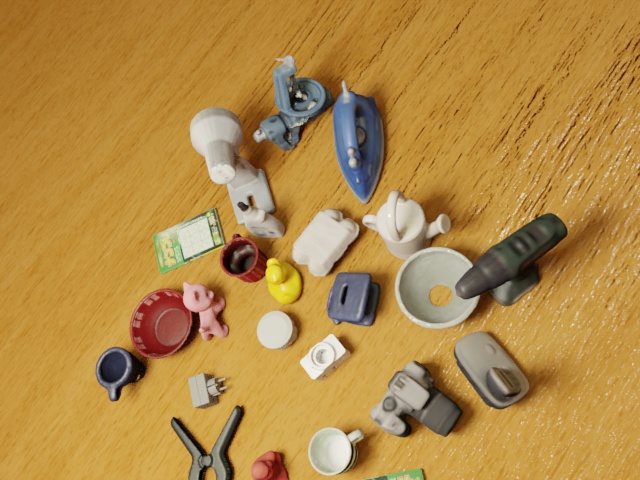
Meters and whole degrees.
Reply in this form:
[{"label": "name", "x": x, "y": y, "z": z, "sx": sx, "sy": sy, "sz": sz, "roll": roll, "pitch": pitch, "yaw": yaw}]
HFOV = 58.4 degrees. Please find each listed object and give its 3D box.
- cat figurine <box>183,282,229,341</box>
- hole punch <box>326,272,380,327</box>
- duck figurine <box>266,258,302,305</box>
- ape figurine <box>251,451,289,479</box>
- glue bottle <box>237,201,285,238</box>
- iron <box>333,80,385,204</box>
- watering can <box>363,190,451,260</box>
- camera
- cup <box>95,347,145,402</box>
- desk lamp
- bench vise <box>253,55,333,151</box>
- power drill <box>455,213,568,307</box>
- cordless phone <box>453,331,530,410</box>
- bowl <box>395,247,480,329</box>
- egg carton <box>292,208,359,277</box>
[{"label": "cat figurine", "x": -0.262, "y": 0.152, "z": 1.270, "sx": 0.067, "sy": 0.118, "sz": 0.127, "roll": -18, "pitch": 67, "yaw": 11}, {"label": "hole punch", "x": 0.063, "y": 0.123, "z": 1.191, "sx": 0.100, "sy": 0.091, "sz": 0.109, "roll": 7, "pitch": 74, "yaw": 20}, {"label": "duck figurine", "x": -0.088, "y": 0.087, "z": 1.256, "sx": 0.077, "sy": 0.086, "sz": 0.104, "roll": -25, "pitch": 65, "yaw": 8}, {"label": "ape figurine", "x": -0.107, "y": 0.455, "z": 1.127, "sx": 0.076, "sy": 0.092, "sz": 0.078, "roll": 10, "pitch": 74, "yaw": 21}, {"label": "glue bottle", "x": -0.141, "y": -0.048, "z": 1.273, "sx": 0.078, "sy": 0.173, "sz": 0.037, "roll": 2, "pitch": 72, "yaw": 19}, {"label": "iron", "x": 0.078, "y": -0.223, "z": 1.282, "sx": 0.118, "sy": 0.142, "sz": 0.258, "roll": -10, "pitch": 68, "yaw": 15}, {"label": "watering can", "x": 0.172, "y": -0.037, "z": 1.156, "sx": 0.172, "sy": 0.194, "sz": 0.101, "roll": -15, "pitch": 67, "yaw": 12}, {"label": "camera", "x": 0.185, "y": 0.318, "z": 1.077, "sx": 0.136, "sy": 0.101, "sz": 0.143, "roll": 34, "pitch": 84, "yaw": 25}, {"label": "cup", "x": -0.439, "y": 0.305, "z": 1.285, "sx": 0.091, "sy": 0.095, "sz": 0.118, "roll": -11, "pitch": 68, "yaw": 14}, {"label": "desk lamp", "x": -0.202, "y": -0.172, "z": 1.314, "sx": 0.118, "sy": 0.214, "sz": 0.203, "roll": -24, "pitch": 66, "yaw": 9}, {"label": "bench vise", "x": -0.070, "y": -0.309, "z": 1.317, "sx": 0.121, "sy": 0.220, "sz": 0.207, "roll": 28, "pitch": 82, "yaw": 25}, {"label": "power drill", "x": 0.351, "y": 0.053, "z": 1.059, "sx": 0.229, "sy": 0.209, "sz": 0.075, "roll": -40, "pitch": 64, "yaw": 1}, {"label": "cordless phone", "x": 0.303, "y": 0.227, "z": 1.025, "sx": 0.094, "sy": 0.185, "sz": 0.147, "roll": -40, "pitch": 64, "yaw": 1}, {"label": "bowl", "x": 0.238, "y": 0.103, "z": 1.152, "sx": 0.167, "sy": 0.075, "sz": 0.167, "roll": -6, "pitch": 70, "yaw": 16}, {"label": "egg carton", "x": 0.012, "y": 0.005, "z": 1.262, "sx": 0.107, "sy": 0.069, "sz": 0.150, "roll": 35, "pitch": 84, "yaw": 25}]
